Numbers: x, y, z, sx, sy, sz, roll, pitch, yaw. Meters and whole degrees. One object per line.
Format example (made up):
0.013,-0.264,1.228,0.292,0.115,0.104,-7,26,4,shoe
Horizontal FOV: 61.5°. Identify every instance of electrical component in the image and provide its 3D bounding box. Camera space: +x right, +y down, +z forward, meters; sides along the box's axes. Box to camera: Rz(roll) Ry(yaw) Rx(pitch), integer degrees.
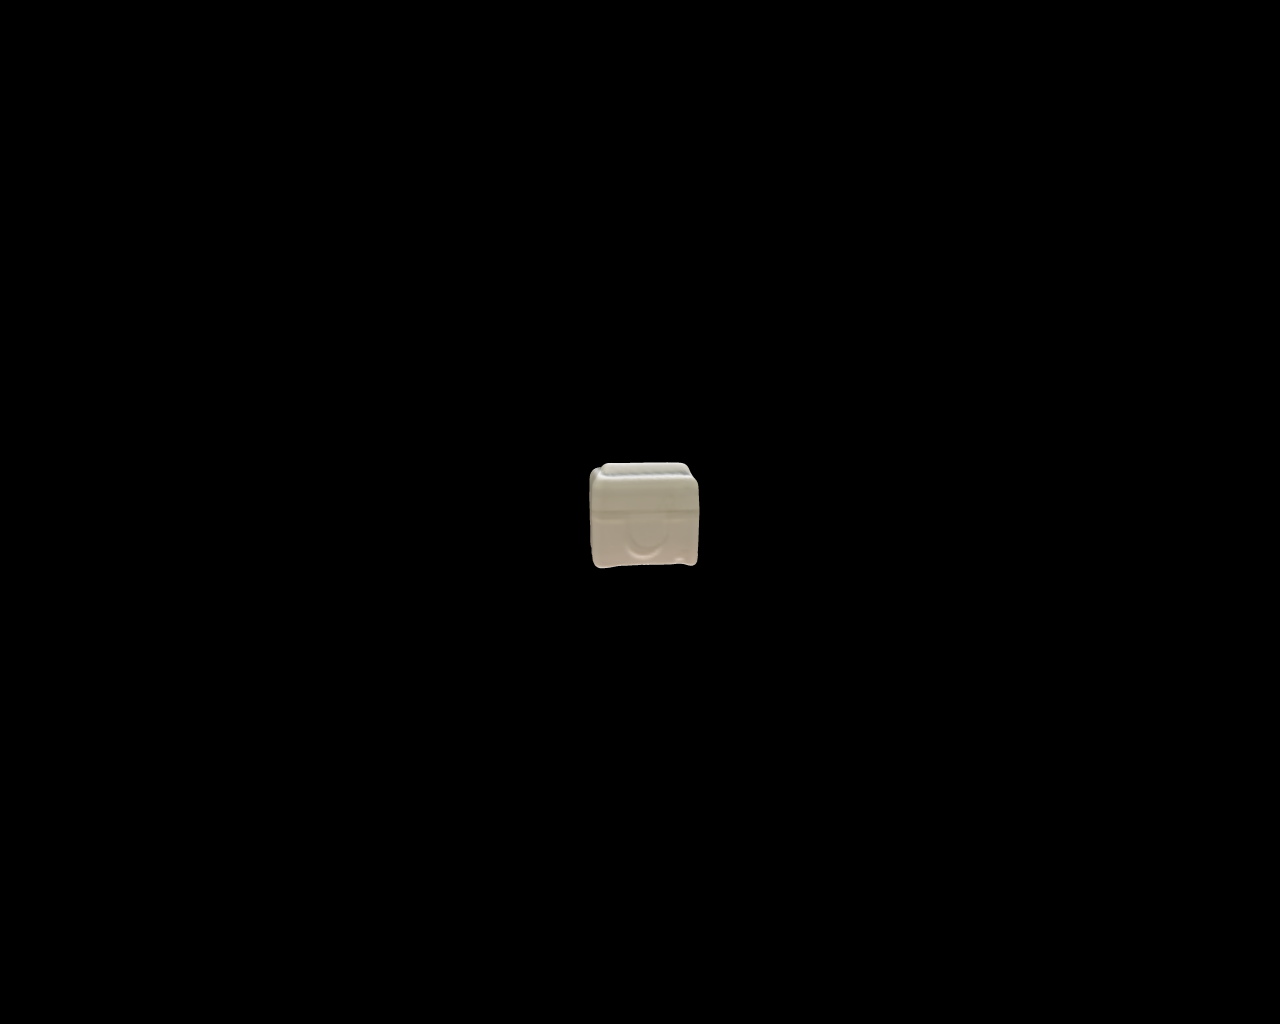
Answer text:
0.001,-0.003,0.650,0.062,0.061,0.096,0,7,-4,electrical component
